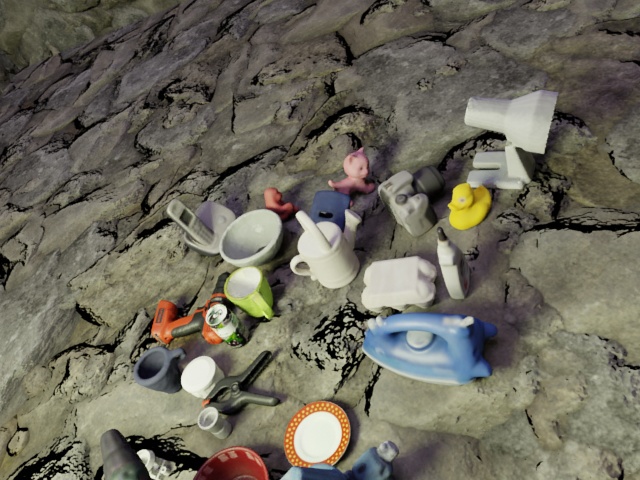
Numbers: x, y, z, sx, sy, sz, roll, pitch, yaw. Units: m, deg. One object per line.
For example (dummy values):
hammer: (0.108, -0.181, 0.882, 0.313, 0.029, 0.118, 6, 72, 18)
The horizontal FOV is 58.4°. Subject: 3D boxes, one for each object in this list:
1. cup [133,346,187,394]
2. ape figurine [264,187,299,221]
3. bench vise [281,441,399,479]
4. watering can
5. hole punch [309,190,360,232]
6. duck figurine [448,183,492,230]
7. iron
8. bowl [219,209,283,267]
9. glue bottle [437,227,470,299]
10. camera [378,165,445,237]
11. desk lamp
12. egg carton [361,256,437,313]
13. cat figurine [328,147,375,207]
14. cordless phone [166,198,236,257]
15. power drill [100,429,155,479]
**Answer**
cup: (-0.322, 0.280, 1.222, 0.118, 0.095, 0.091, -31, 43, 1)
ape figurine: (-0.108, -0.095, 1.442, 0.076, 0.092, 0.077, -32, 43, 0)
bench vise: (0.015, 0.364, 0.863, 0.121, 0.220, 0.208, 22, 65, 41)
watering can: (0.010, 0.003, 1.211, 0.100, 0.195, 0.173, 22, 64, 41)
hole punch: (0.027, -0.053, 1.328, 0.108, 0.091, 0.101, 10, 57, 36)
duck figurine: (0.309, -0.084, 1.200, 0.104, 0.086, 0.077, -42, 44, -10)
iron: (0.170, 0.170, 1.008, 0.257, 0.142, 0.119, -2, 51, 28)
bowl: (-0.154, 0.009, 1.386, 0.167, 0.075, 0.167, -16, 46, 17)
glue bottle: (0.243, 0.034, 1.066, 0.037, 0.174, 0.078, -6, 49, 25)
camera: (0.212, -0.104, 1.263, 0.137, 0.101, 0.142, -34, 43, -2)
desk lamp: (0.388, -0.207, 1.173, 0.202, 0.214, 0.118, 4, 54, 32)
egg carton: (0.157, 0.090, 1.141, 0.150, 0.070, 0.107, -10, 48, 22)
cat figurine: (0.075, -0.158, 1.376, 0.128, 0.118, 0.067, -37, 43, -6)
cordless phone: (-0.304, -0.059, 1.452, 0.094, 0.186, 0.147, -3, 50, 27)
power drill: (-0.278, 0.443, 0.966, 0.075, 0.209, 0.228, -38, 43, -6)
